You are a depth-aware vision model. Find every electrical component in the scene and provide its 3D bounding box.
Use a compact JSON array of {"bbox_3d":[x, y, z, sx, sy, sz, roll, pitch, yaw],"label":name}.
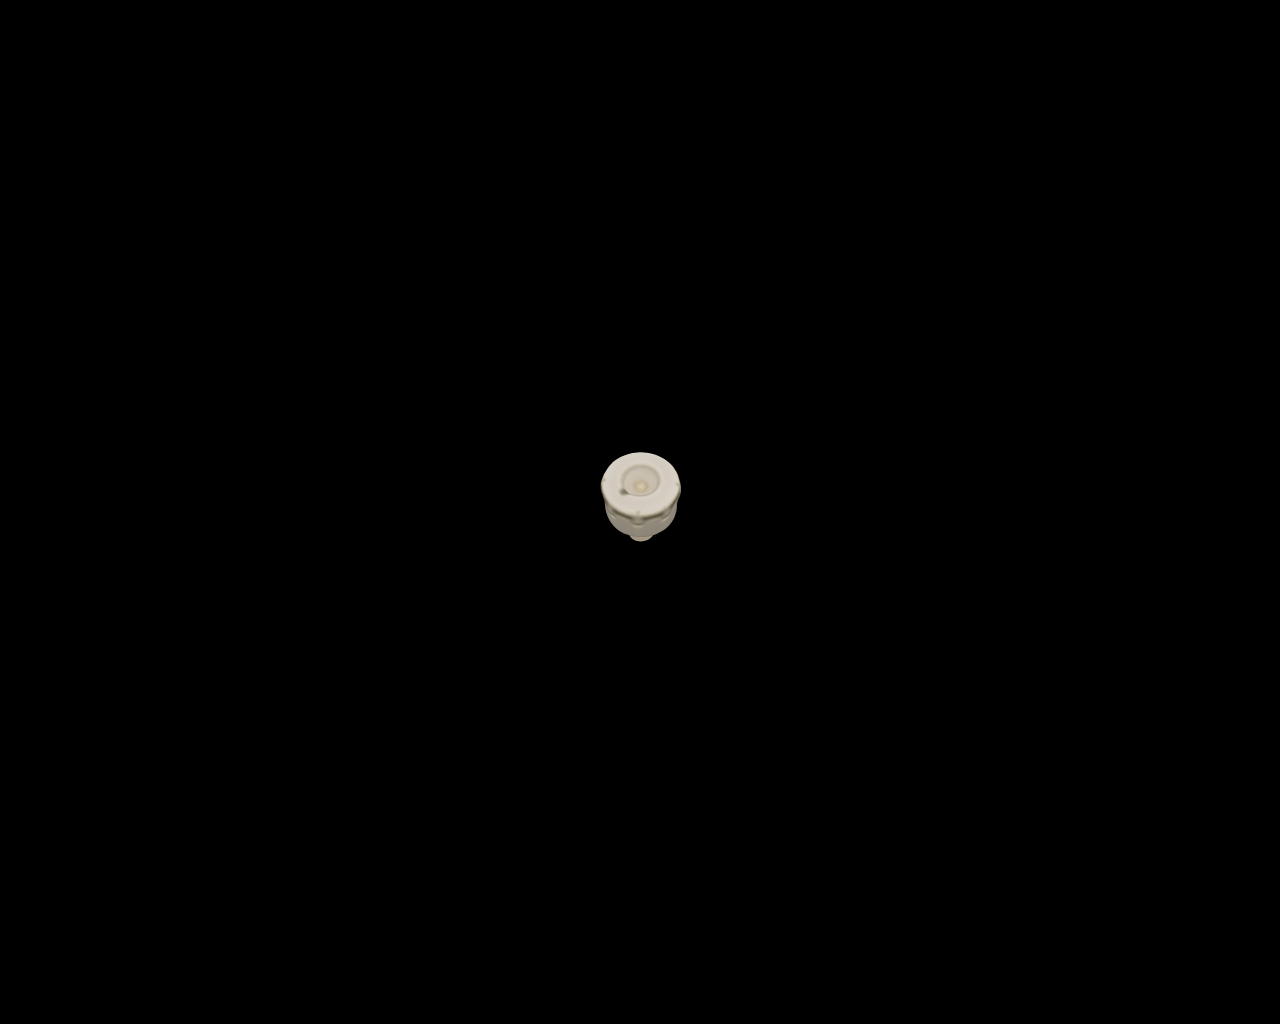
[{"bbox_3d":[0.001,-0.003,0.650,0.048,0.048,0.062,0,-33,0],"label":"electrical component"}]
